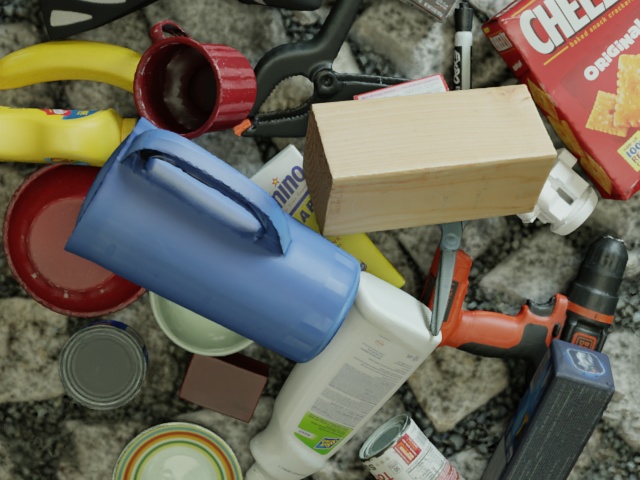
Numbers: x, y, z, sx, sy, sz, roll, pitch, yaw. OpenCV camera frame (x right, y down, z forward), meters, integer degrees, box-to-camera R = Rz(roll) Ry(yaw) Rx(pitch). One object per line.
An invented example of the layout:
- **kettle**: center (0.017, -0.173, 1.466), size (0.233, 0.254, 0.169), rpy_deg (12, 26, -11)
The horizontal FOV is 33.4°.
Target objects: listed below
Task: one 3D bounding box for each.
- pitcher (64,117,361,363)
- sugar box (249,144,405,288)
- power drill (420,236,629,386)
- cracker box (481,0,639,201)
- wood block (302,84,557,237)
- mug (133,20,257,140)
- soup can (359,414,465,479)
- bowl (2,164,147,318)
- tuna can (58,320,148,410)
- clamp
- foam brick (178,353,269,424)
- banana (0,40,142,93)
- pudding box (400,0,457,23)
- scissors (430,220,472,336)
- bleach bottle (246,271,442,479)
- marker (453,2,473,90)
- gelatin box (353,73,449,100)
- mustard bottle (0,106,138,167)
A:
- **pitcher**: center (-0.085, 0.003, 0.927), size (0.242, 0.149, 0.145), rpy_deg (30, 99, -10)
- **sugar box**: center (-0.007, 0.001, 1.046), size (0.093, 0.048, 0.176), rpy_deg (-40, 99, 2)
- **power drill**: center (0.199, 0.063, 1.058), size (0.187, 0.057, 0.184), rpy_deg (18, 97, -5)
- **cracker box**: center (0.286, -0.170, 1.025), size (0.164, 0.072, 0.213), rpy_deg (-37, 97, -2)
- **wood block**: center (0.096, -0.073, 0.980), size (0.206, 0.090, 0.091), rpy_deg (-7, 55, -12)
- **mug**: center (-0.117, -0.149, 0.980), size (0.093, 0.081, 0.117), rpy_deg (-34, 84, 26)
- **soup can**: center (0.096, 0.233, 1.069), size (0.068, 0.068, 0.102), rpy_deg (-41, 97, 2)
- **bowl**: center (-0.231, 0.001, 1.030), size (0.162, 0.055, 0.162), rpy_deg (0, 97, -3)
- **tuna can**: center (-0.213, 0.123, 1.056), size (0.086, 0.034, 0.086), rpy_deg (0, 97, -3)
- **clamp**: center (0.013, -0.153, 1.024), size (0.210, 0.036, 0.164), rpy_deg (-35, 117, 10)
- **foam brick**: center (-0.095, 0.139, 1.056), size (0.078, 0.051, 0.053), rpy_deg (22, 96, -5)
- **banana**: center (-0.220, -0.156, 1.020), size (0.197, 0.037, 0.069), rpy_deg (13, 96, -5)
- **pudding box**: center (0.093, -0.274, 1.021), size (0.113, 0.039, 0.090), rpy_deg (32, 94, -7)
- **scissors**: center (0.109, -0.010, 1.021), size (0.096, 0.016, 0.201), rpy_deg (26, 64, 8)
- **bleach bottle**: center (0.003, 0.151, 1.032), size (0.102, 0.068, 0.251), rpy_deg (29, 113, -25)
- **marker**: center (0.140, -0.171, 1.046), size (0.020, 0.020, 0.121), rpy_deg (0, 97, -3)
- **gelatin box**: center (0.080, -0.115, 1.023), size (0.089, 0.073, 0.030), rpy_deg (-15, 55, -1)
- **mustard bottle**: center (-0.247, -0.096, 0.996), size (0.191, 0.096, 0.058), rpy_deg (3, 95, -3)
